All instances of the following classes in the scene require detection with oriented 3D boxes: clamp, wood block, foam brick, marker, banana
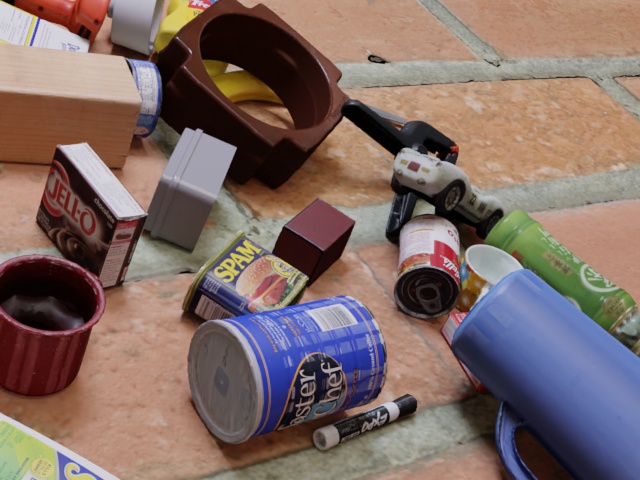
[{"bbox_3d":[0.111,-0.086,1.280,0.209,0.036,0.164,-5,77,-53],"label":"clamp"},{"bbox_3d":[-0.299,-0.139,1.093,0.205,0.091,0.090,2,40,-29],"label":"wood block"},{"bbox_3d":[-0.007,0.001,1.110,0.051,0.053,0.078,32,35,12],"label":"foam brick"},{"bbox_3d":[0.044,0.162,0.957,0.120,0.020,0.020,-14,49,-41],"label":"marker"},{"bbox_3d":[-0.103,-0.177,1.304,0.197,0.037,0.070,-16,50,-43],"label":"banana"}]

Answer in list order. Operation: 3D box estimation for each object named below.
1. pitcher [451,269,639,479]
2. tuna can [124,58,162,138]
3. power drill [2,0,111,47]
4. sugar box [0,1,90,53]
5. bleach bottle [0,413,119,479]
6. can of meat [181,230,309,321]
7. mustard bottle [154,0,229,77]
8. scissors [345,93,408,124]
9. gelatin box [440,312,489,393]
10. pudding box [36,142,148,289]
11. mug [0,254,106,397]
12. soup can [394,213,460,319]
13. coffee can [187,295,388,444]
[{"bbox_3d":[0.232,0.149,0.975,0.243,0.145,0.149,43,32,17],"label":"pitcher"},{"bbox_3d":[-0.204,-0.156,1.174,0.033,0.086,0.086,3,40,-30],"label":"tuna can"},{"bbox_3d":[-0.337,-0.294,1.228,0.187,0.185,0.057,20,79,-16],"label":"power drill"},{"bbox_3d":[-0.350,-0.223,1.191,0.176,0.048,0.093,25,33,-21],"label":"sugar box"},{"bbox_3d":[-0.152,0.208,0.748,0.251,0.068,0.102,25,37,-2],"label":"bleach bottle"},{"bbox_3d":[-0.068,0.049,1.010,0.084,0.058,0.102,32,36,7],"label":"can of meat"},{"bbox_3d":[-0.155,-0.284,1.395,0.096,0.058,0.191,23,34,-12],"label":"mustard bottle"},{"bbox_3d":[0.018,-0.200,1.423,0.201,0.016,0.096,10,37,-19],"label":"scissors"},{"bbox_3d":[0.176,0.112,1.090,0.073,0.030,0.089,1,41,-29],"label":"gelatin box"},{"bbox_3d":[-0.214,-0.022,0.989,0.039,0.090,0.114,-16,51,-45],"label":"pudding box"},{"bbox_3d":[-0.222,0.067,0.873,0.093,0.082,0.117,33,36,12],"label":"mug"},{"bbox_3d":[0.115,0.026,1.134,0.068,0.069,0.102,20,35,-6],"label":"soup can"},{"bbox_3d":[-0.028,0.108,0.914,0.140,0.103,0.103,-9,47,-38],"label":"coffee can"}]
